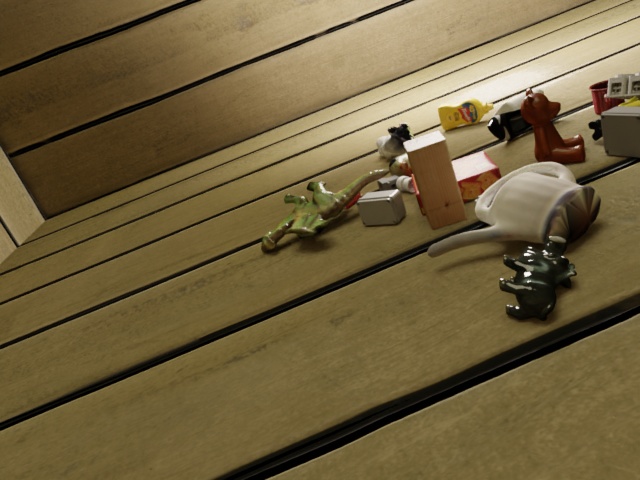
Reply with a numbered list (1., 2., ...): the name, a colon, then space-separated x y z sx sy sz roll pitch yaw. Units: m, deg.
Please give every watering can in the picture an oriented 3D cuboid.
1. watering can: 0.397 -0.043 1.025 0.351 0.102 0.226 -39 34 -17

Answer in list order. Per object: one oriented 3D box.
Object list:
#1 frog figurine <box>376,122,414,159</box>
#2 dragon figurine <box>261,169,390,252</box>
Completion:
1. frog figurine: 0.264 -0.338 1.860 0.140 0.123 0.156 -52 0 -38
2. dragon figurine: 0.004 -0.072 1.432 0.407 0.120 0.248 -24 26 20
